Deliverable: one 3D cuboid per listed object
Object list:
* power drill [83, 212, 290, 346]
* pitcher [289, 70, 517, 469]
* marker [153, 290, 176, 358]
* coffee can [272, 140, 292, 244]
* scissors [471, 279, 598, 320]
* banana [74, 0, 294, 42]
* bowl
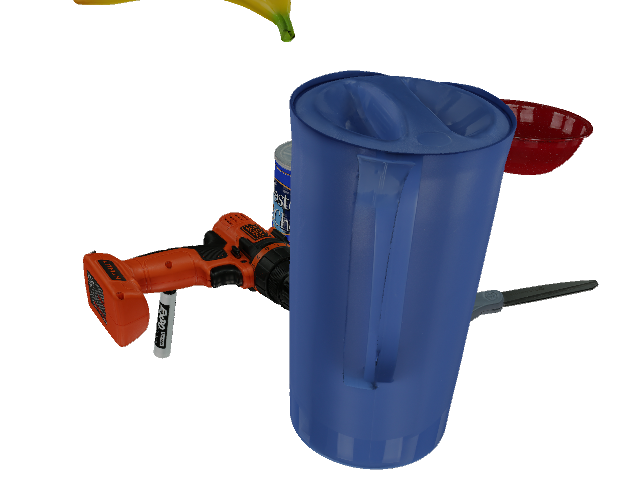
[{"bbox_3d":[-0.105,0.038,0.959,0.187,0.057,0.185,-13,26,-26],"label":"power drill"},{"bbox_3d":[0.038,0.027,0.670,0.149,0.243,0.145,-16,34,-32],"label":"pitcher"},{"bbox_3d":[-0.168,0.079,1.167,0.020,0.121,0.020,8,36,-6],"label":"marker"},{"bbox_3d":[-0.010,-0.046,1.355,0.103,0.140,0.103,3,28,-2],"label":"coffee can"},{"bbox_3d":[0.133,0.062,0.866,0.202,0.016,0.096,0,35,1],"label":"scissors"},{"bbox_3d":[-0.105,-0.207,0.865,0.198,0.069,0.037,12,-41,16],"label":"banana"},{"bbox_3d":[0.227,-0.116,1.227,0.162,0.055,0.162,4,23,-2],"label":"bowl"}]
